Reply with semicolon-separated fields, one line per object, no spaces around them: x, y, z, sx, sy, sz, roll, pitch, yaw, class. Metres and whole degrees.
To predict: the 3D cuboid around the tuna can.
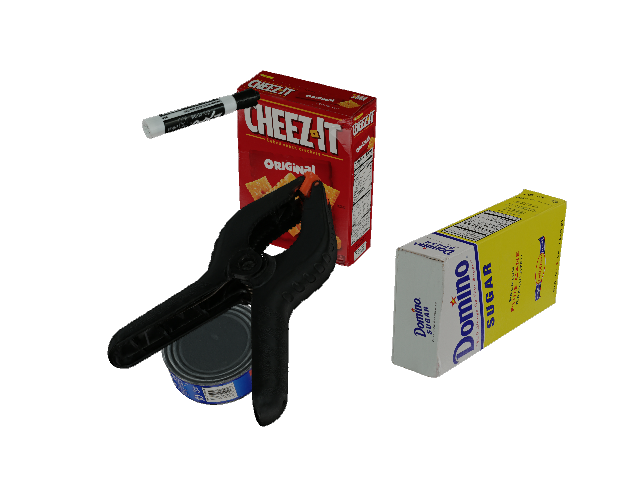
-0.084;0.091;0.871;0.086;0.086;0.034;0;-41;10;tuna can

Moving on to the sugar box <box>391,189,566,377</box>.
0.122;0.029;0.800;0.048;0.093;0.175;16;26;34;sugar box

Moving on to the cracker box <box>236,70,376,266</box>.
-0.020;-0.087;1.333;0.164;0.214;0.072;17;36;24;cracker box

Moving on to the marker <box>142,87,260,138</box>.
-0.112;-0.123;1.020;0.120;0.020;0.020;-21;9;-26;marker

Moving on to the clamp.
-0.034;0.032;0.641;0.120;0.171;0.039;28;-24;26;clamp
